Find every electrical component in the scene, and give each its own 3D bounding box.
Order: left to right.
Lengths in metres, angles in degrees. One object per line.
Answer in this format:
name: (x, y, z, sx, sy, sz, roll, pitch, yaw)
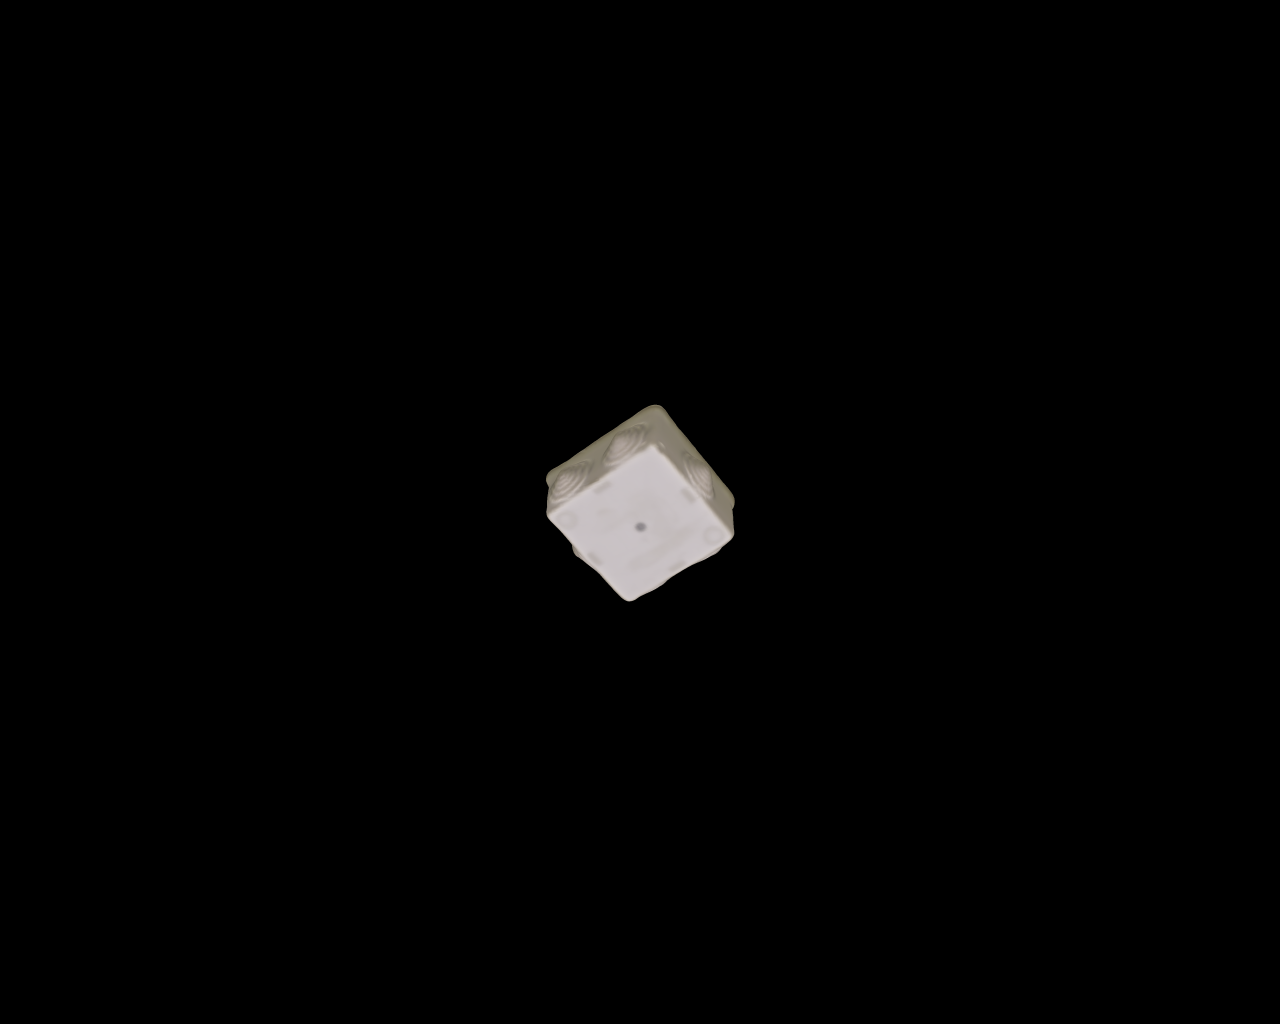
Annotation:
electrical component: (0.001, -0.003, 0.650, 0.099, 0.099, 0.048, -32, 26, 18)
